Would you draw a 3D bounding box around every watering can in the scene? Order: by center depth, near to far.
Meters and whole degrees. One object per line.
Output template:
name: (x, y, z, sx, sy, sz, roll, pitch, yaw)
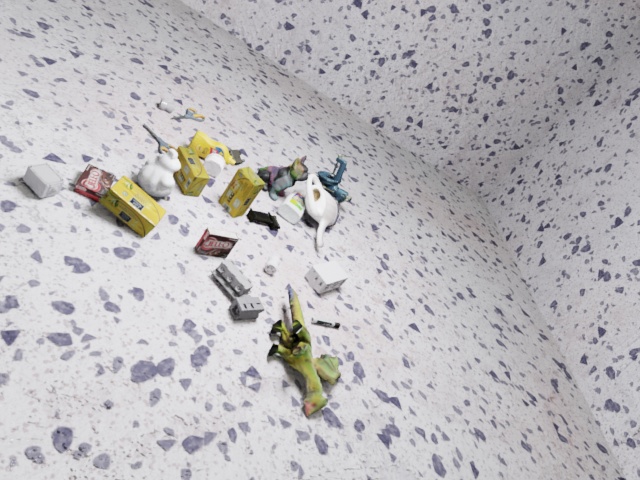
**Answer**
watering can: (0.007, -0.110, 2.186, 0.222, 0.103, 0.353, 32, 45, -60)

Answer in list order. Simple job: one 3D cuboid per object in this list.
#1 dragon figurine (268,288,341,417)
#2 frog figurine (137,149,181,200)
dragon figurine: (-0.028, 0.338, 1.564, 0.240, 0.121, 0.420, 46, 26, -24)
frog figurine: (-0.525, -0.222, 1.703, 0.123, 0.157, 0.140, 1, 46, -47)
